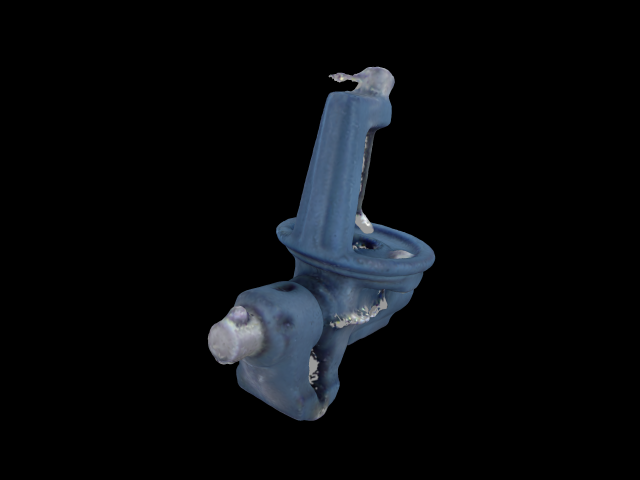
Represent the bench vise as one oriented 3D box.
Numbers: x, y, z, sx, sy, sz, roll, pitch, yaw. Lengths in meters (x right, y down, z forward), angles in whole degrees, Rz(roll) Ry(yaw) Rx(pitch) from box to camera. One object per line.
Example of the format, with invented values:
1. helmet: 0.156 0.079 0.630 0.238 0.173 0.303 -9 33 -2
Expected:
1. bench vise: 0.015 0.003 0.397 0.121 0.220 0.208 9 30 16
